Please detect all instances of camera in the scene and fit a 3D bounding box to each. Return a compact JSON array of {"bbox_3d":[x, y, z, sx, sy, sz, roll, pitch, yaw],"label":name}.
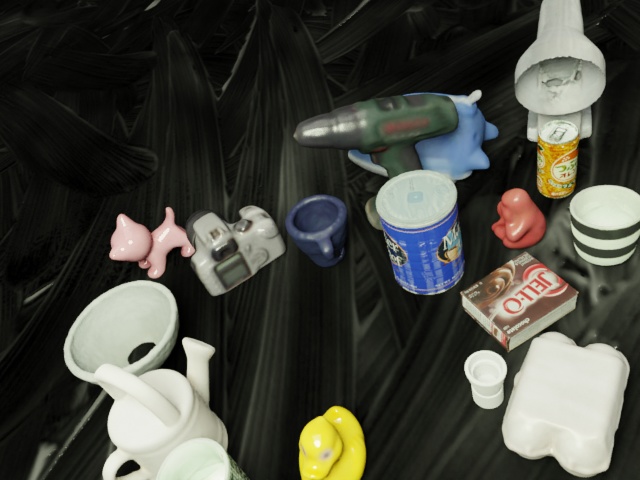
[{"bbox_3d":[-0.150,-0.009,0.904,0.143,0.101,0.136,-33,45,-13],"label":"camera"}]

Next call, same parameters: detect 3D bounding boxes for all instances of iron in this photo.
[{"bbox_3d":[0.151,-0.182,0.936,0.257,0.142,0.119,6,49,24],"label":"iron"}]

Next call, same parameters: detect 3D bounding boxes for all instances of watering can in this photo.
[{"bbox_3d":[-0.183,0.192,0.651,0.100,0.194,0.173,-3,46,18],"label":"watering can"}]

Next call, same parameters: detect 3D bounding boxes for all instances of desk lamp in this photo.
[{"bbox_3d":[0.363,-0.250,0.874,0.117,0.214,0.203,1,48,21],"label":"desk lamp"}]

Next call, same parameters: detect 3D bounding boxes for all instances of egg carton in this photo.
[{"bbox_3d":[0.259,0.169,0.605,0.107,0.069,0.150,12,52,29],"label":"egg carton"}]

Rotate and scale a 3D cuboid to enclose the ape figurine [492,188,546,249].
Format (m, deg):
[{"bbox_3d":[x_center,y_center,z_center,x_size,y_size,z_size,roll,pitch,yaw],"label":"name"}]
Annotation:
[{"bbox_3d":[0.269,-0.034,0.785,0.076,0.092,0.078,8,50,26],"label":"ape figurine"}]

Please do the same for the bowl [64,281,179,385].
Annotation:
[{"bbox_3d":[-0.268,0.143,0.815,0.167,0.075,0.167,-10,45,10],"label":"bowl"}]

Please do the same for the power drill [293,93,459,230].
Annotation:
[{"bbox_3d":[0.095,-0.118,0.845,0.229,0.209,0.075,-20,44,0],"label":"power drill"}]

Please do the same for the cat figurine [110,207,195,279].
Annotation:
[{"bbox_3d":[-0.281,-0.002,0.931,0.128,0.118,0.067,-39,47,-18],"label":"cat figurine"}]

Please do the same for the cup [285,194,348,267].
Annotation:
[{"bbox_3d":[0.008,0.003,0.840,0.091,0.095,0.117,-20,44,0],"label":"cup"}]

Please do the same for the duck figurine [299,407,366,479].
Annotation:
[{"bbox_3d":[0.007,0.225,0.629,0.077,0.086,0.104,2,48,22],"label":"duck figurine"}]
